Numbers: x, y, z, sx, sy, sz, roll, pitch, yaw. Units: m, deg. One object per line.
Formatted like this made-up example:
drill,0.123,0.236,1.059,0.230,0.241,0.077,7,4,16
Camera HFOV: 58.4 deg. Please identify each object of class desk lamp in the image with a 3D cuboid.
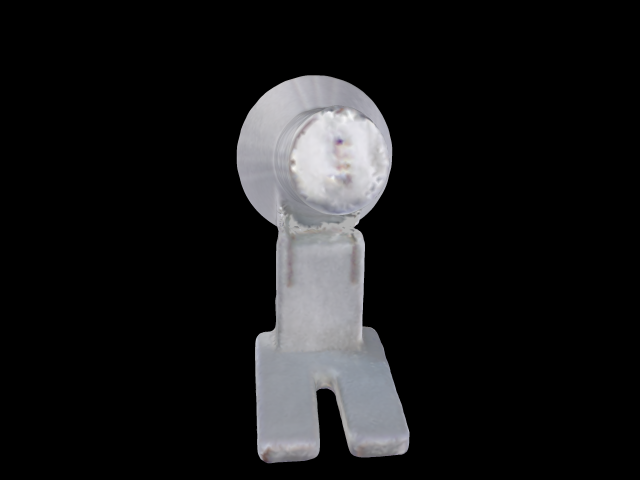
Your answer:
desk lamp,0.004,0.001,0.400,0.118,0.214,0.203,-3,26,-6
